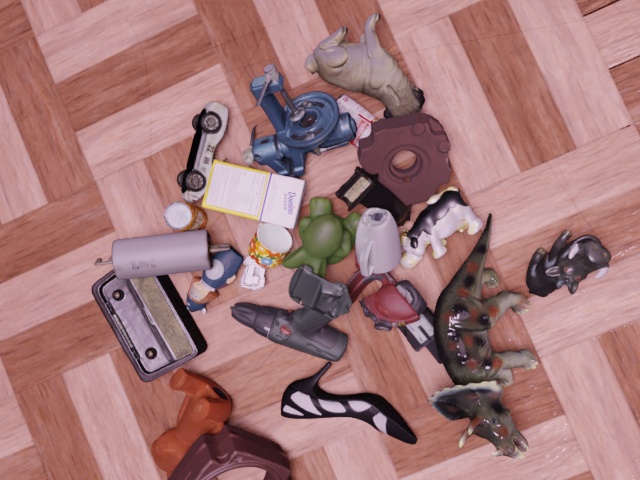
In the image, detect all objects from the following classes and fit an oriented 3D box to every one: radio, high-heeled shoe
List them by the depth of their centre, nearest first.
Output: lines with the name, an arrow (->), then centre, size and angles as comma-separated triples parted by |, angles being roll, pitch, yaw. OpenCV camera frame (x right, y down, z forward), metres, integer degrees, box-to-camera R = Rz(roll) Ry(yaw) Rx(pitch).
high-heeled shoe -> 0.047, 0.339, 1.006 | 0.249, 0.086, 0.145 | 38, 97, 9
radio -> -0.333, 0.150, 1.047 | 0.131, 0.073, 0.229 | -32, 84, 3

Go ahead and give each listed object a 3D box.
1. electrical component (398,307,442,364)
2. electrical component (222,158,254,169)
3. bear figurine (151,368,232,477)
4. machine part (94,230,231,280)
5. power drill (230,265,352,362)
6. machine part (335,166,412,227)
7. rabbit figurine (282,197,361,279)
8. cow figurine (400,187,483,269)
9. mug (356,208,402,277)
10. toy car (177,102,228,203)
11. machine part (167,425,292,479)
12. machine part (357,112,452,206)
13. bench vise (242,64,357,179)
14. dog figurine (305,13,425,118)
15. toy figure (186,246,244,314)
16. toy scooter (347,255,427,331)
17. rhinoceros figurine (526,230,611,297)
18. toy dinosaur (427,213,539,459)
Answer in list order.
electrical component -> 0.197, 0.172, 1.007 | 0.075, 0.048, 0.119 | -43, 86, 4
electrical component -> -0.163, -0.112, 1.050 | 0.102, 0.045, 0.078 | 20, 90, 6
bear figurine -> -0.263, 0.356, 1.016 | 0.196, 0.131, 0.120 | -47, 54, -1
machine part -> -0.286, 0.027, 0.983 | 0.243, 0.079, 0.079 | -6, 88, -7
power drill -> -0.045, 0.134, 0.967 | 0.232, 0.086, 0.207 | 26, 136, -2
machine part -> 0.101, -0.070, 0.970 | 0.139, 0.039, 0.084 | 30, 116, -16
rabbit figurine -> -0.002, -0.003, 0.969 | 0.121, 0.170, 0.159 | 35, 92, 6
cow figurine -> 0.203, -0.020, 0.988 | 0.167, 0.068, 0.098 | -36, 102, 11
mug -> 0.094, 0.003, 0.940 | 0.081, 0.107, 0.109 | 19, 52, 28
toy car -> -0.228, -0.169, 1.041 | 0.056, 0.074, 0.201 | 14, 91, -31
machine part -> -0.164, 0.453, 0.973 | 0.201, 0.087, 0.201 | 34, 92, -32
machine part -> 0.153, -0.141, 0.972 | 0.179, 0.056, 0.179 | 0, 125, 1
bench vise -> -0.060, -0.208, 0.941 | 0.224, 0.240, 0.129 | -3, 62, 22
dog figurine -> 0.084, -0.288, 0.991 | 0.172, 0.121, 0.190 | -26, 89, 7
toy figure -> -0.214, 0.079, 1.048 | 0.154, 0.057, 0.064 | -50, 46, 5
toy scooter -> 0.099, 0.101, 0.986 | 0.135, 0.075, 0.184 | -39, 55, 1
rhinoceros figurine -> 0.419, 0.043, 0.921 | 0.073, 0.190, 0.112 | 43, 66, 5
toy dinosaur -> 0.262, 0.162, 0.938 | 0.192, 0.131, 0.404 | -7, 79, -25
